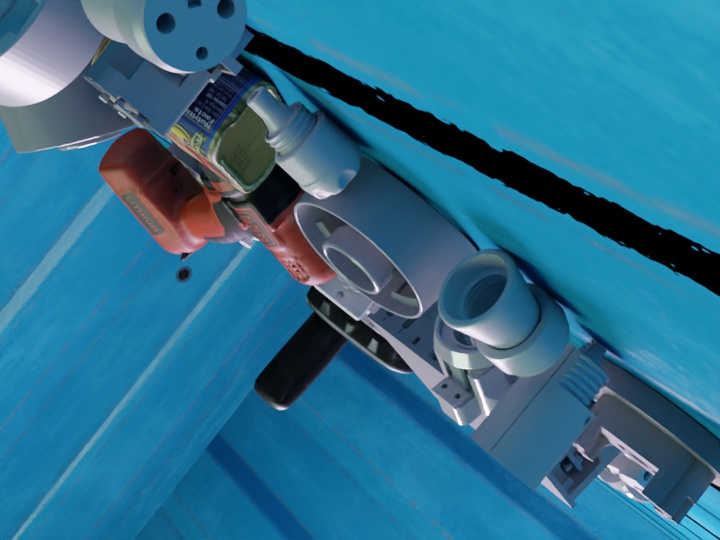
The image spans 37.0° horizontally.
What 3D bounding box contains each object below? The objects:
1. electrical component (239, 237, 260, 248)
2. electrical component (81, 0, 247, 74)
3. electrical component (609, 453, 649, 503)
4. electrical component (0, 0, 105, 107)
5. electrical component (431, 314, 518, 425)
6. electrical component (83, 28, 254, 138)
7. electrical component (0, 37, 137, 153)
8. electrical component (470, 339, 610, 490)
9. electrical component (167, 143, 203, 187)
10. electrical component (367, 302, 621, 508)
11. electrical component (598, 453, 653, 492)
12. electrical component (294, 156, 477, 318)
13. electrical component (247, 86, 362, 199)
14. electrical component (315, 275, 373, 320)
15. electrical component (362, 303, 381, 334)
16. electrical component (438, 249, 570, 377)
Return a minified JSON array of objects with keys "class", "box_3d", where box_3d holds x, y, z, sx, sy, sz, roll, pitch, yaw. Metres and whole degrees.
[{"class":"electrical component","box_3d":[-0.084,-0.055,0.976,0.040,0.078,0.040,28,165,8]},{"class":"electrical component","box_3d":[-0.073,-0.100,0.398,0.055,0.045,0.045,35,175,47]},{"class":"electrical component","box_3d":[0.213,0.152,0.824,0.045,0.045,0.055,38,177,-2]},{"class":"electrical component","box_3d":[-0.176,-0.135,0.545,0.108,0.108,0.060,37,-177,28]},{"class":"electrical component","box_3d":[0.078,0.050,0.663,0.058,0.078,0.057,36,158,45]},{"class":"electrical component","box_3d":[-0.088,-0.095,0.481,0.042,0.063,0.081,38,177,-26]},{"class":"electrical component","box_3d":[-0.174,-0.110,0.663,0.099,0.099,0.064,-149,43,-69]},{"class":"electrical component","box_3d":[0.100,0.070,0.565,0.043,0.081,0.043,40,179,1]},{"class":"electrical component","box_3d":[-0.081,-0.063,0.901,0.150,0.061,0.089,37,177,16]},{"class":"electrical component","box_3d":[0.096,0.078,0.781,0.105,0.060,0.186,50,172,-31]},{"class":"electrical component","box_3d":[0.196,0.134,0.763,0.066,0.048,0.055,40,169,-33]},{"class":"electrical component","box_3d":[0.015,-0.022,0.585,0.099,0.064,0.099,38,163,13]},{"class":"electrical component","box_3d":[-0.029,-0.065,0.523,0.061,0.035,0.035,42,176,-24]},{"class":"electrical component","box_3d":[0.000,0.000,0.859,0.047,0.065,0.076,38,177,4]},{"class":"electrical component","box_3d":[0.016,0.017,0.966,0.150,0.061,0.089,37,177,28]},{"class":"electrical component","box_3d":[0.072,0.022,0.529,0.055,0.045,0.045,40,177,-36]}]
